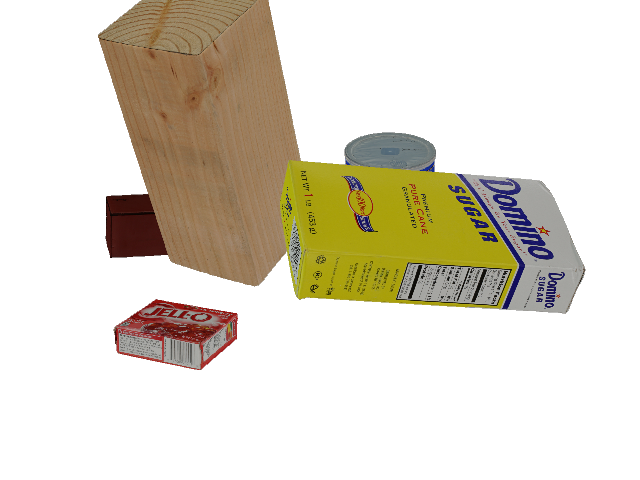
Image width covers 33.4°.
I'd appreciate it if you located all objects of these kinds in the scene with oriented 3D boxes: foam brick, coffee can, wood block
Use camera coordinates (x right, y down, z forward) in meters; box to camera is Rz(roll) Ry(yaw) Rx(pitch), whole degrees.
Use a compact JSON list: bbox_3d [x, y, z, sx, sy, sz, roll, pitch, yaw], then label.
[{"bbox_3d":[-0.188,-0.017,1.139,0.078,0.051,0.053,-3,24,-16],"label":"foam brick"},{"bbox_3d":[0.079,-0.040,1.225,0.103,0.140,0.103,-1,29,0],"label":"coffee can"},{"bbox_3d":[-0.080,-0.078,0.797,0.090,0.206,0.090,15,46,28],"label":"wood block"}]

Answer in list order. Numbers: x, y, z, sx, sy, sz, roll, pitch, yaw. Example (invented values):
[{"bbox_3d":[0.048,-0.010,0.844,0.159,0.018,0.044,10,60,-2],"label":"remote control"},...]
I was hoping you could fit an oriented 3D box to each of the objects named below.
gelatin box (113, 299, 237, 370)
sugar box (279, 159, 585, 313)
[{"bbox_3d":[-0.130,0.083,0.967,0.089,0.030,0.073,9,20,21],"label":"gelatin box"},{"bbox_3d":[0.067,-0.003,0.670,0.176,0.048,0.093,1,40,-11],"label":"sugar box"}]
